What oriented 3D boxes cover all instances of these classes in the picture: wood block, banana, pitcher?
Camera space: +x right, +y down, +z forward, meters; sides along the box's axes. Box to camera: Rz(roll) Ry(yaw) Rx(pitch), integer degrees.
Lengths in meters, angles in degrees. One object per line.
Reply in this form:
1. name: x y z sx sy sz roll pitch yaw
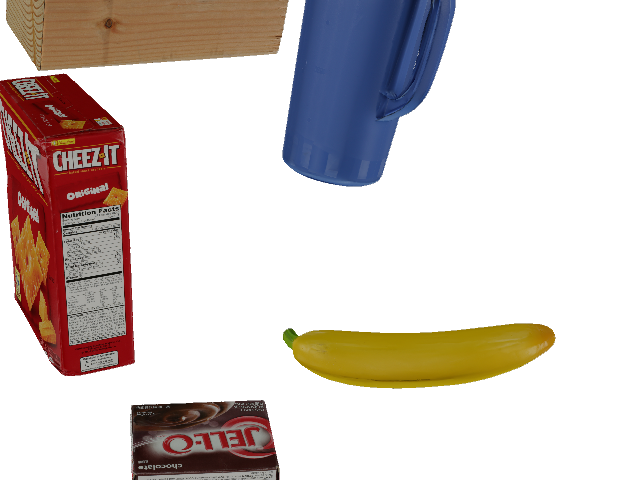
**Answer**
1. wood block: -0.135 -0.202 0.855 0.205 0.091 0.090 -10 42 -30
2. banana: 0.064 0.076 0.746 0.198 0.037 0.069 1 28 10
3. pitcher: 0.043 -0.179 1.077 0.145 0.243 0.149 12 18 -1

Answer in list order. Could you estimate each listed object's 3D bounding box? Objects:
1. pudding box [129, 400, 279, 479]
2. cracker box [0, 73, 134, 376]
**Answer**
1. pudding box: -0.093 0.167 0.842 0.113 0.039 0.090 -2 26 -10
2. cracker box: -0.220 -0.016 0.909 0.072 0.214 0.164 -11 28 -26
